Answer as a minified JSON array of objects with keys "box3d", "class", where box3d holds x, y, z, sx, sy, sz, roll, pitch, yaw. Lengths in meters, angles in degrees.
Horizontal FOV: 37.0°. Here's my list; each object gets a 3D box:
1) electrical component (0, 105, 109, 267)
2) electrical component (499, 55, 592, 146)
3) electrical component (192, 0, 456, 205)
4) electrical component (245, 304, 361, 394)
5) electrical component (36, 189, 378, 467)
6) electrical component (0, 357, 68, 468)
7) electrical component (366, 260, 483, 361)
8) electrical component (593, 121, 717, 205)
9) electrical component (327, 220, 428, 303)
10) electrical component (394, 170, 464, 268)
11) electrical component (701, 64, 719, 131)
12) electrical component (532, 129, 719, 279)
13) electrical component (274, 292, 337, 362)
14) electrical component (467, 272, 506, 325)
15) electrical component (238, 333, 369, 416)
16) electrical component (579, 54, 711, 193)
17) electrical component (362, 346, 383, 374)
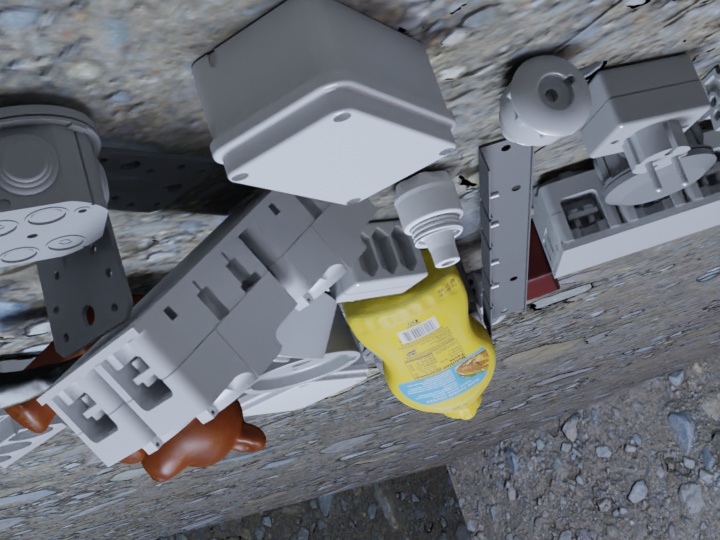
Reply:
[{"box3d":[-0.156,-0.038,0.493,0.080,0.051,0.080,-17,165,-5],"class":"electrical component"},{"box3d":[0.100,-0.091,0.617,0.048,0.048,0.062,-13,171,-17],"class":"electrical component"},{"box3d":[-0.014,-0.076,0.511,0.078,0.057,0.113,-26,163,28],"class":"electrical component"},{"box3d":[-0.060,0.063,0.946,0.108,0.060,0.108,-17,165,-5],"class":"electrical component"},{"box3d":[-0.074,0.018,0.592,0.105,0.060,0.186,-32,-167,43],"class":"electrical component"},{"box3d":[-0.289,0.117,0.869,0.079,0.063,0.121,-3,159,-43],"class":"electrical component"},{"box3d":[0.052,0.035,0.985,0.109,0.056,0.108,-19,165,5],"class":"electrical component"},{"box3d":[0.204,-0.081,0.756,0.080,0.051,0.080,-17,165,-5],"class":"electrical component"},{"box3d":[0.000,0.000,0.817,0.066,0.047,0.077,-8,162,-33],"class":"electrical component"},{"box3d":[0.050,-0.033,0.728,0.043,0.062,0.043,-17,165,-5],"class":"electrical component"},{"box3d":[0.263,-0.119,0.703,0.055,0.048,0.066,-6,162,-15],"class":"electrical component"},{"box3d":[0.216,-0.055,0.844,0.150,0.061,0.089,-18,165,1],"class":"electrical component"},{"box3d":[-0.068,0.033,0.786,0.099,0.064,0.099,8,179,0],"class":"electrical component"},{"box3d":[0.116,0.031,1.069,0.066,0.048,0.055,-28,154,34],"class":"electrical component"},{"box3d":[-0.067,0.103,1.089,0.109,0.056,0.109,-28,162,34],"class":"electrical component"},{"box3d":[0.180,-0.085,0.666,0.066,0.076,0.047,-14,164,-16],"class":"electrical component"},{"box3d":[0.045,0.073,1.081,0.080,0.051,0.080,-42,176,-3],"class":"electrical component"}]
